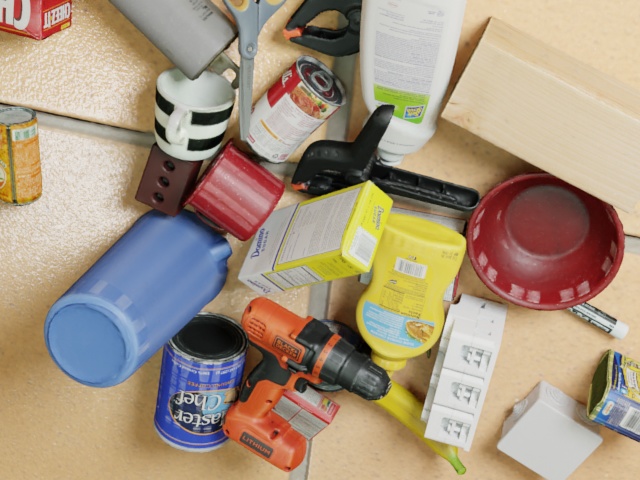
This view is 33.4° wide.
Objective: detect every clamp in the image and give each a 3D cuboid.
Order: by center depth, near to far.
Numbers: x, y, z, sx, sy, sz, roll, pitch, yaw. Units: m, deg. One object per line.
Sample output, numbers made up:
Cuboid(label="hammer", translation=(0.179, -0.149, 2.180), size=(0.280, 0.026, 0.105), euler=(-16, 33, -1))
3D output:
Cuboid(label="clamp", translation=(0.050, -0.220, 1.078), size=(0.172, 0.039, 0.120), euler=(-15, 113, 26))
Cuboid(label="clamp", translation=(0.043, -0.080, 1.107), size=(0.210, 0.036, 0.164), euler=(1, 147, 40))

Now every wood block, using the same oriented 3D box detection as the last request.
Cuboid(label="wood block", translation=(0.234, -0.124, 1.044), size=(0.206, 0.090, 0.091), euler=(27, 121, 2))

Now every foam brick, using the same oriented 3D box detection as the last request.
Cuboid(label="foam brick", translation=(-0.168, -0.075, 1.209), size=(0.053, 0.051, 0.078), euler=(25, 121, 3))

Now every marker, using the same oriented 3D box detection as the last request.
Cuboid(label="marker", translation=(0.283, 0.073, 1.174), size=(0.121, 0.020, 0.020), euler=(29, 121, 0))

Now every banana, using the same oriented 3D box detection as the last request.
Cuboid(label="banana", translation=(0.100, 0.200, 1.265), size=(0.197, 0.070, 0.037), euler=(40, 92, -12))

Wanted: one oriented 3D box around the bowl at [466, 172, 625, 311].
Cuboid(label="bowl", translation=(0.238, -0.008, 1.124), size=(0.162, 0.055, 0.162), euler=(7, 119, 13))

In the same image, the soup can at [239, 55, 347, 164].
Cuboid(label="soup can", translation=(-0.030, -0.136, 1.127), size=(0.068, 0.068, 0.102), euler=(43, 121, -8))

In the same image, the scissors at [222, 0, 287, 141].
Cuboid(label="scissors", translation=(-0.058, -0.209, 1.092), size=(0.016, 0.096, 0.202), euler=(31, 138, 54))

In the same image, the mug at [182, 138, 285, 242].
Cuboid(label="mug", translation=(-0.099, -0.046, 1.187), size=(0.081, 0.093, 0.117), euler=(37, 136, -10))

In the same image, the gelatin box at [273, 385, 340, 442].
Cuboid(label="gelatin box", translation=(-0.024, 0.206, 1.309), size=(0.073, 0.030, 0.089), euler=(34, 149, -2))

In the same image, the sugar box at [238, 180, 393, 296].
Cuboid(label="sugar box", translation=(-0.007, 0.001, 1.144), size=(0.048, 0.093, 0.177), euler=(37, 148, -27))

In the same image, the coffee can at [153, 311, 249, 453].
Cuboid(label="coffee can", translation=(-0.146, 0.173, 1.304), size=(0.103, 0.102, 0.140), euler=(16, 120, 8))

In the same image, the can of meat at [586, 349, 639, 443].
Cuboid(label="can of meat", translation=(0.342, 0.173, 1.163), size=(0.084, 0.102, 0.057), euler=(25, 120, 5))

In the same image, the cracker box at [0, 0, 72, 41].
Cuboid(label="cracker box", translation=(-0.344, -0.332, 1.108), size=(0.164, 0.072, 0.214), euler=(16, 120, 14))

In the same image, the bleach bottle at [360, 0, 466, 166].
Cuboid(label="bleach bottle", translation=(0.078, -0.171, 1.050), size=(0.102, 0.068, 0.251), euler=(16, 141, 6))

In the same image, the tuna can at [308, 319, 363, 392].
Cuboid(label="tuna can", translation=(0.010, 0.140, 1.281), size=(0.086, 0.033, 0.086), euler=(7, 119, 13))

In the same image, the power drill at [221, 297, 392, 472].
Cuboid(label="power drill", translation=(-0.025, 0.174, 1.216), size=(0.184, 0.057, 0.188), euler=(30, 122, 13))

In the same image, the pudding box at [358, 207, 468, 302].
Cuboid(label="pudding box", translation=(0.102, 0.014, 1.185), size=(0.113, 0.039, 0.090), euler=(10, 119, 8))

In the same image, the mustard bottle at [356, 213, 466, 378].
Cuboid(label="mustard bottle", translation=(0.090, 0.070, 1.159), size=(0.096, 0.058, 0.192), euler=(17, 119, 9))

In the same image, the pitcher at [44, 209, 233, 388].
Cuboid(label="pitcher", translation=(-0.212, 0.066, 1.185), size=(0.145, 0.242, 0.149), euler=(28, 116, 5))
